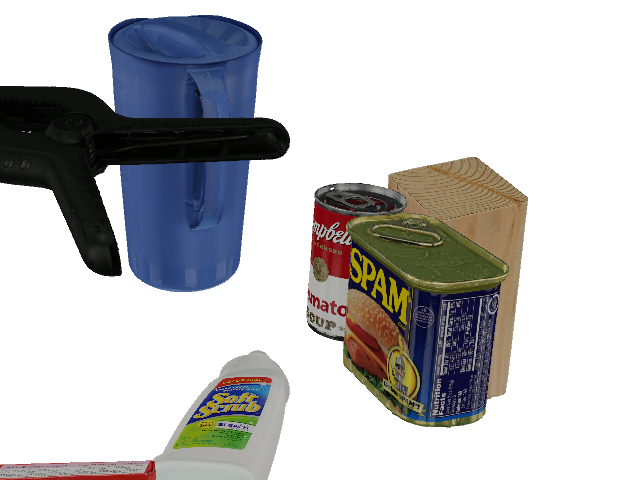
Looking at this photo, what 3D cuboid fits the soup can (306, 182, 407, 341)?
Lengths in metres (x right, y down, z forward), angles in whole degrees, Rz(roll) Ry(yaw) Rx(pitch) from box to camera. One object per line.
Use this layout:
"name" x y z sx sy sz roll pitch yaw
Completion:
"soup can" 0.025 0.016 0.789 0.068 0.102 0.068 4 21 -2

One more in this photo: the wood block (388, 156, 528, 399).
"wood block" 0.116 0.042 0.954 0.090 0.206 0.091 -13 33 -20

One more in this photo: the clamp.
"clamp" -0.135 -0.058 0.640 0.210 0.036 0.164 25 41 32

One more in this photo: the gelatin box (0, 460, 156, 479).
"gelatin box" -0.131 0.156 0.564 0.089 0.073 0.030 -1 4 -2

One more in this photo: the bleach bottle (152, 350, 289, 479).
"bleach bottle" -0.088 0.175 1.034 0.102 0.068 0.250 1 21 6

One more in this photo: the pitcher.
"pitcher" -0.121 -0.073 0.972 0.145 0.243 0.149 15 31 18

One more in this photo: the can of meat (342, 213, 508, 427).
"can of meat" 0.052 0.041 0.572 0.057 0.084 0.102 -6 22 -23
